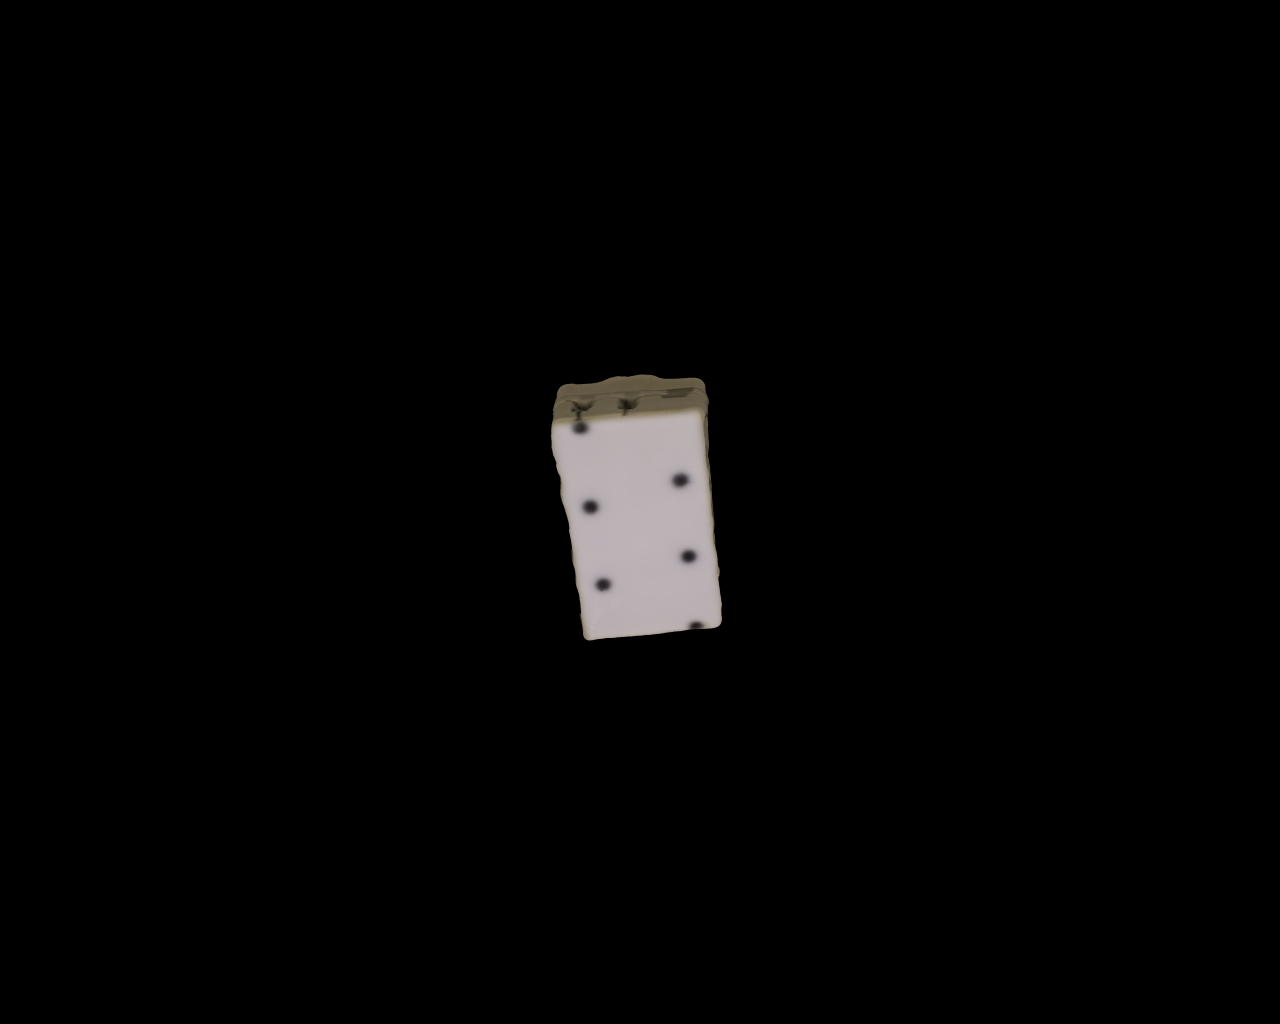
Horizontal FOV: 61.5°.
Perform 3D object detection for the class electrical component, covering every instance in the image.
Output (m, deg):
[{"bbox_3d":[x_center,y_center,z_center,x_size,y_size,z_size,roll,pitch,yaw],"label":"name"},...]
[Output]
[{"bbox_3d":[0.001,-0.003,0.650,0.089,0.150,0.062,-4,28,2],"label":"electrical component"}]
